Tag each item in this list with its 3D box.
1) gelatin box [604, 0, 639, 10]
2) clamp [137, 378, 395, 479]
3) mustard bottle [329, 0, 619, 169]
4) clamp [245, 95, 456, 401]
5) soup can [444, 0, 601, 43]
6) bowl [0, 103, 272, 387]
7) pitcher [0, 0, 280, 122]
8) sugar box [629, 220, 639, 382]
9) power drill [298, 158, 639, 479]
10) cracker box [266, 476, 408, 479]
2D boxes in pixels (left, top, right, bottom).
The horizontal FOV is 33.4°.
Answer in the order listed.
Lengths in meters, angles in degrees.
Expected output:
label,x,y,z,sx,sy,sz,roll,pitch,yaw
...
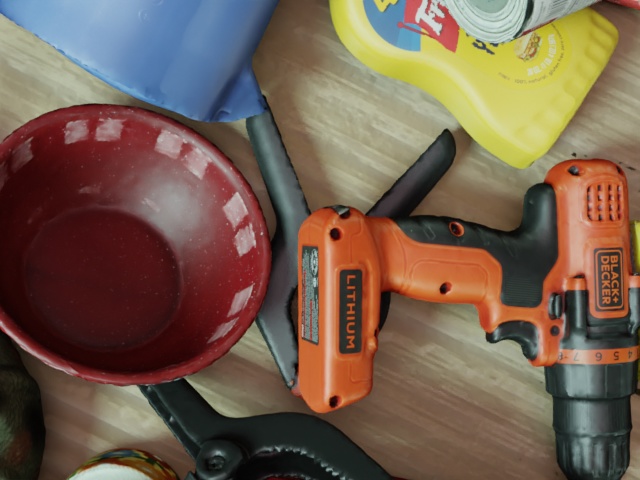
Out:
label,x,y,z,sx,sy,sz,roll,pitch,yaw
gelatin box,0.173,-0.183,0.616,0.073,0.030,0.089,15,88,0
clamp,-0.052,0.113,0.539,0.210,0.036,0.164,3,44,12
mustard bottle,0.064,-0.130,0.598,0.191,0.058,0.096,34,79,1
clamp,-0.004,0.001,0.604,0.120,0.039,0.171,19,84,9
soup can,0.119,-0.148,0.547,0.102,0.069,0.068,-27,89,-27
bowl,-0.110,0.009,0.572,0.162,0.055,0.162,10,61,-18
pitcher,-0.065,-0.194,0.541,0.145,0.149,0.243,34,98,39
sugar box,0.262,0.024,0.605,0.176,0.048,0.093,-7,88,-5
power drill,0.083,0.049,0.571,0.187,0.057,0.184,-1,89,-16
cracker box,0.027,0.236,0.556,0.164,0.072,0.214,7,90,20
